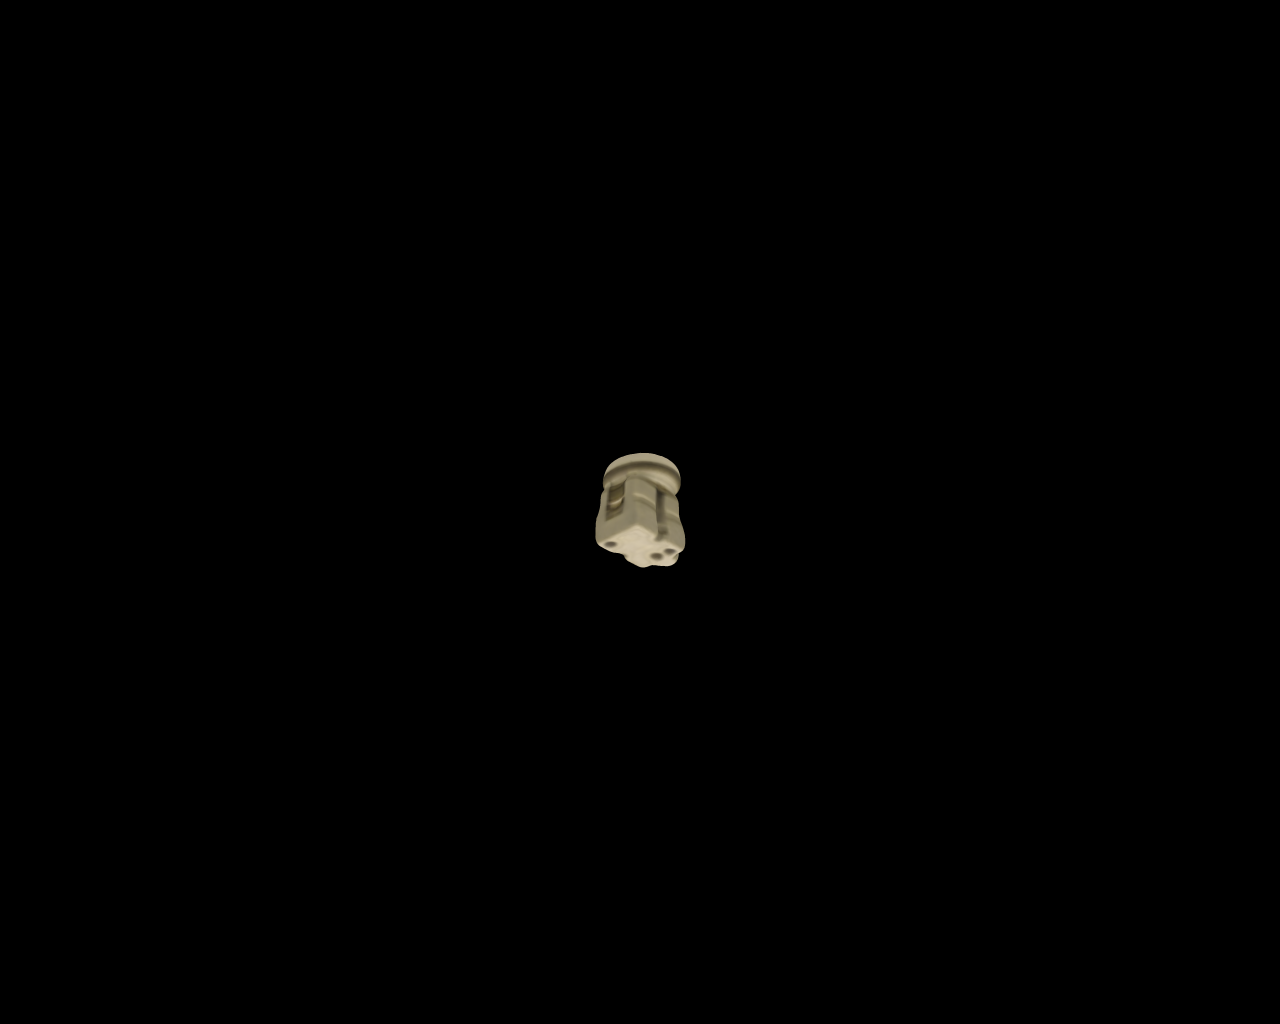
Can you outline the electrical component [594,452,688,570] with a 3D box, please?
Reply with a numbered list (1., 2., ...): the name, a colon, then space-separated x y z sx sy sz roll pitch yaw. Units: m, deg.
1. electrical component: 0.001 -0.003 0.650 0.048 0.055 0.066 -24 -38 34
